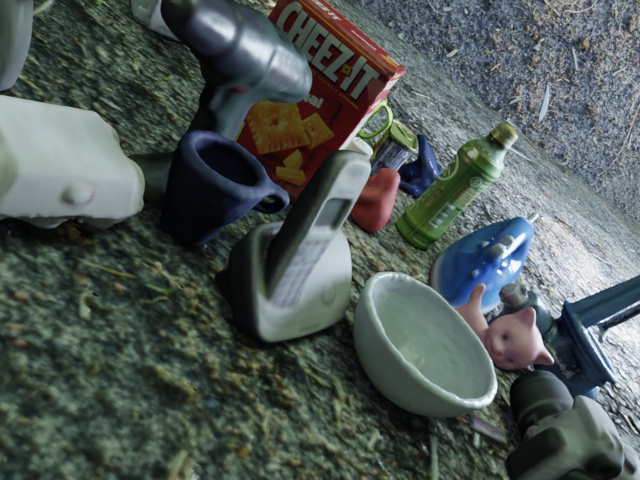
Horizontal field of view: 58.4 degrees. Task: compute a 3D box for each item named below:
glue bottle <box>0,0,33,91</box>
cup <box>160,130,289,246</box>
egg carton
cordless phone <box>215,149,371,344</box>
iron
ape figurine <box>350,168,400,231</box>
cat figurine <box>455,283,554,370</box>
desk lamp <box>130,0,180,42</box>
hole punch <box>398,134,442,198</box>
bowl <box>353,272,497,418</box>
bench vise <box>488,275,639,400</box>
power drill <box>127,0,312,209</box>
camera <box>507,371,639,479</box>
[{"bbox_3d":[-0.283,-0.222,0.506,0.078,0.173,0.037,35,27,-9],"label":"glue bottle"},{"bbox_3d":[-0.098,-0.037,0.545,0.118,0.095,0.091,25,30,-27],"label":"cup"},{"bbox_3d":[-0.217,-0.057,0.453,0.151,0.069,0.107,-3,49,-53],"label":"egg carton"},{"bbox_3d":[0.005,0.002,0.517,0.094,0.185,0.148,50,29,20],"label":"cordless phone"},{"bbox_3d":[0.254,0.025,0.846,0.118,0.141,0.259,46,27,12],"label":"iron"},{"bbox_3d":[0.080,-0.065,0.816,0.078,0.092,0.076,11,38,-43],"label":"ape figurine"},{"bbox_3d":[0.210,0.111,0.686,0.067,0.117,0.127,12,38,-43],"label":"cat figurine"},{"bbox_3d":[-0.196,-0.411,0.859,0.118,0.213,0.203,17,35,-38],"label":"desk lamp"},{"bbox_3d":[0.198,-0.132,1.070,0.101,0.091,0.108,33,28,-14],"label":"hole punch"},{"bbox_3d":[0.092,0.115,0.577,0.168,0.074,0.167,30,28,-18],"label":"bowl"},{"bbox_3d":[0.340,0.110,0.738,0.208,0.219,0.121,24,31,-29],"label":"bench vise"},{"bbox_3d":[-0.104,-0.130,0.554,0.075,0.208,0.230,46,27,12],"label":"power drill"},{"bbox_3d":[0.277,0.214,0.633,0.143,0.100,0.136,29,29,-21],"label":"camera"}]
